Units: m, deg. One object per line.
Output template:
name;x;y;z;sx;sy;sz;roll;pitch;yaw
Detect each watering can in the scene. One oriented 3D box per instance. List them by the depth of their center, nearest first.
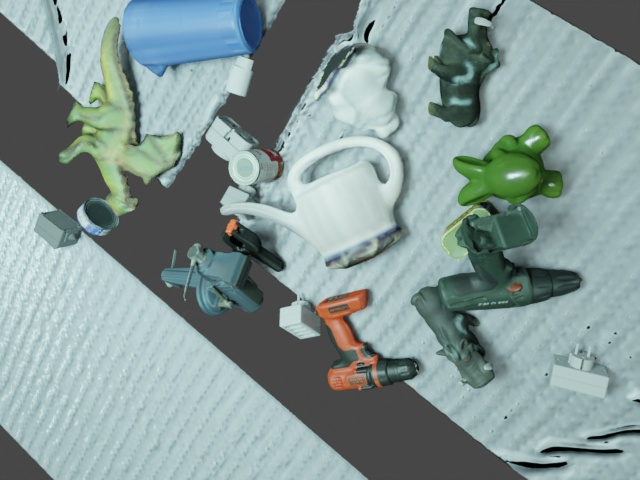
watering can;0.003;-0.048;0.945;0.346;0.104;0.224;-25;89;13

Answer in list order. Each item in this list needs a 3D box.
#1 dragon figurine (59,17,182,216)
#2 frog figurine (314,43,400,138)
dragon figurine;-0.406;-0.236;1.107;0.242;0.124;0.404;25;109;-2
frog figurine;0.081;-0.262;0.910;0.158;0.125;0.136;30;103;-24
